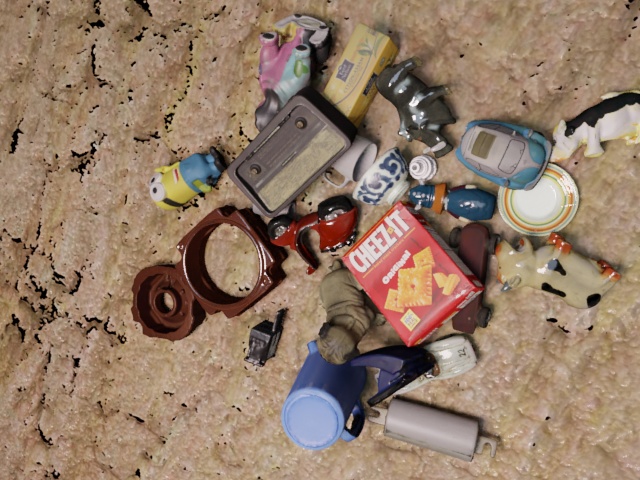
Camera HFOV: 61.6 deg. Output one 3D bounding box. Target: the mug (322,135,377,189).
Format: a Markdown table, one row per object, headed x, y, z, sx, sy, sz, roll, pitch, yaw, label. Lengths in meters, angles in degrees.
| x | y | z | sx | sy | sz | roll | pitch | yaw | label |
| --- | --- | --- | --- | --- | --- | --- | --- | --- | --- |
| 0.040 | -0.161 | 1.033 | 0.107 | 0.081 | 0.109 | 35 | 110 | 23 | mug |

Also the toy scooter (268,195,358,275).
| x | y | z | sx | sy | sz | roll | pitch | yaw | label |
| --- | --- | --- | --- | --- | --- | --- | --- | --- | --- |
| -0.002 | -0.003 | 1.058 | 0.184 | 0.075 | 0.135 | -18 | 109 | 9 | toy scooter |

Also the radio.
| x | y | z | sx | sy | sz | roll | pitch | yaw | label |
| --- | --- | --- | --- | --- | --- | --- | --- | --- | --- |
| -0.055 | -0.158 | 0.978 | 0.131 | 0.073 | 0.229 | 45 | 119 | -10 | radio |

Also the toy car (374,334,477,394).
| x | y | z | sx | sy | sz | roll | pitch | yaw | label |
| --- | --- | --- | --- | --- | --- | --- | --- | --- | --- |
| 0.198 | 0.238 | 1.026 | 0.202 | 0.056 | 0.073 | -24 | 88 | 18 | toy car |

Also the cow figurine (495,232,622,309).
| x | y | z | sx | sy | sz | roll | pitch | yaw | label |
| --- | --- | --- | --- | --- | --- | --- | --- | --- | --- |
| 0.391 | 0.055 | 0.922 | 0.195 | 0.085 | 0.127 | 28 | 104 | 0 | cow figurine |

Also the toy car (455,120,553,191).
| x | y | z | sx | sy | sz | roll | pitch | yaw | label |
| --- | --- | --- | --- | --- | --- | --- | --- | --- | --- |
| 0.301 | -0.155 | 0.915 | 0.162 | 0.103 | 0.109 | 32 | 105 | 31 | toy car |

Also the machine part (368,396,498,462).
| x | y | z | sx | sy | sz | roll | pitch | yaw | label |
| --- | --- | --- | --- | --- | --- | --- | --- | --- | --- |
| 0.211 | 0.358 | 1.023 | 0.243 | 0.079 | 0.079 | 10 | 99 | 18 | machine part |

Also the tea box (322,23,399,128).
| x | y | z | sx | sy | sz | roll | pitch | yaw | label |
| --- | --- | --- | --- | --- | --- | --- | --- | --- | --- |
| 0.071 | -0.298 | 0.994 | 0.068 | 0.098 | 0.169 | 33 | 106 | 13 | tea box |

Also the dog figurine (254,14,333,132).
| x | y | z | sx | sy | sz | roll | pitch | yaw | label |
| --- | --- | --- | --- | --- | --- | --- | --- | --- | --- |
| -0.060 | -0.299 | 1.041 | 0.109 | 0.191 | 0.219 | 24 | 137 | 11 | dog figurine |

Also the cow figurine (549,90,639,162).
| x | y | z | sx | sy | sz | roll | pitch | yaw | label |
| --- | --- | --- | --- | --- | --- | --- | --- | --- | --- |
| 0.453 | -0.187 | 0.894 | 0.167 | 0.068 | 0.098 | -13 | 91 | 19 | cow figurine |

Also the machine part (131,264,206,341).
| x | y | z | sx | sy | sz | roll | pitch | yaw | label |
| --- | --- | --- | --- | --- | --- | --- | --- | --- | --- |
| -0.337 | 0.136 | 1.193 | 0.180 | 0.056 | 0.179 | 2 | 95 | 19 | machine part |

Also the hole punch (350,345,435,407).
| x | y | z | sx | sy | sz | roll | pitch | yaw | label |
| --- | --- | --- | --- | --- | --- | --- | --- | --- | --- |
| 0.130 | 0.224 | 0.959 | 0.116 | 0.142 | 0.092 | -38 | 68 | 26 | hole punch |

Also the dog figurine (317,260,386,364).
| x | y | z | sx | sy | sz | roll | pitch | yaw | label |
| --- | --- | --- | --- | --- | --- | --- | --- | --- | --- |
| 0.035 | 0.128 | 0.999 | 0.121 | 0.190 | 0.172 | -36 | 82 | 18 | dog figurine |

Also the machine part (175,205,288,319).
| x | y | z | sx | sy | sz | roll | pitch | yaw | label |
| --- | --- | --- | --- | --- | --- | --- | --- | --- | --- |
| -0.186 | 0.045 | 1.119 | 0.201 | 0.087 | 0.201 | -39 | 83 | 19 | machine part |

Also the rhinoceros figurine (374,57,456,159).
| x | y | z | sx | sy | sz | roll | pitch | yaw | label |
| --- | --- | --- | --- | --- | --- | --- | --- | --- | --- |
| 0.178 | -0.233 | 0.960 | 0.112 | 0.073 | 0.190 | -42 | 102 | -2 | rhinoceros figurine |

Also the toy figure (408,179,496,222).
| x | y | z | sx | sy | sz | roll | pitch | yaw | label |
| --- | --- | --- | --- | --- | --- | --- | --- | --- | --- |
| 0.239 | -0.071 | 0.980 | 0.155 | 0.057 | 0.064 | 12 | 68 | 18 | toy figure |

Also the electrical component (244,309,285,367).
| x | y | z | sx | sy | sz | roll | pitch | yaw | label |
| --- | --- | --- | --- | --- | --- | --- | --- | --- | --- |
| -0.112 | 0.195 | 1.115 | 0.048 | 0.075 | 0.119 | 17 | 104 | 15 | electrical component |

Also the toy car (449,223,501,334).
| x | y | z | sx | sy | sz | roll | pitch | yaw | label |
| --- | --- | --- | --- | --- | --- | --- | --- | --- | --- |
| 0.277 | 0.069 | 0.985 | 0.089 | 0.053 | 0.202 | 8 | 99 | 33 | toy car |

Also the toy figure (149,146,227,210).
| x | y | z | sx | sy | sz | roll | pitch | yaw | label |
| --- | --- | --- | --- | --- | --- | --- | --- | --- | --- |
| -0.278 | -0.125 | 1.135 | 0.180 | 0.082 | 0.089 | -26 | 129 | 11 | toy figure |
